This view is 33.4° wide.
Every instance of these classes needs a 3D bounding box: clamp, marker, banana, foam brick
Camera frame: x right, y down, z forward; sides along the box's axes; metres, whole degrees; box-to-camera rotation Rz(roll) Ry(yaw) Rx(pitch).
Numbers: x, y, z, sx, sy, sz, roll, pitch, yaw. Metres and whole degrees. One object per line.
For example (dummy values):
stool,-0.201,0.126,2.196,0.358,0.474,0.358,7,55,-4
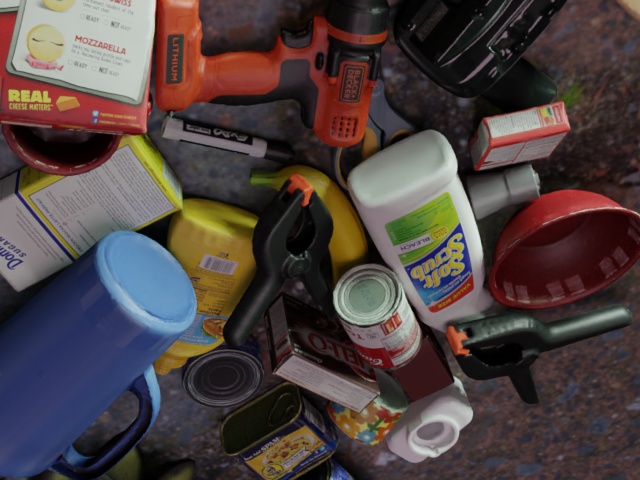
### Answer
clamp,0.216,0.106,1.097,0.209,0.036,0.165,18,127,-42
clamp,-0.036,0.024,0.961,0.120,0.039,0.171,-25,132,-30
marker,-0.080,-0.087,0.944,0.121,0.020,0.020,11,122,-19
banana,0.008,-0.006,1.013,0.070,0.037,0.197,-15,128,22
foam brick,0.099,0.119,1.109,0.051,0.053,0.078,-27,127,8

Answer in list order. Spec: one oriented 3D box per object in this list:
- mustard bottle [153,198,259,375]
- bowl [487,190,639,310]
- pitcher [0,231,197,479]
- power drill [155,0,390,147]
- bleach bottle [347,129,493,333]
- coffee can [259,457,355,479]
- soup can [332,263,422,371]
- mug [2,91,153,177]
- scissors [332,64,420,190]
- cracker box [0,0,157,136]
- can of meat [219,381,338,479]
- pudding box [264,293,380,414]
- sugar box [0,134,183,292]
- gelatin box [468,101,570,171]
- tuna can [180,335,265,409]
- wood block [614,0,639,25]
mustard bottle,-0.120,0.055,1.014,0.096,0.058,0.192,15,121,-22
bowl,0.231,0.001,1.034,0.162,0.055,0.162,-11,144,-8
pitcher,-0.217,0.109,0.965,0.243,0.145,0.149,-40,143,27
power drill,-0.039,-0.165,0.865,0.187,0.057,0.184,4,122,-8
bleach bottle,0.116,0.012,1.021,0.102,0.068,0.250,-26,134,7
coffee can,0.007,0.308,1.195,0.103,0.103,0.140,-32,125,12
soup can,0.056,0.074,1.021,0.068,0.068,0.102,-21,147,4
mug,-0.194,-0.112,0.863,0.117,0.081,0.093,-4,126,-8
scissors,0.064,-0.129,0.946,0.096,0.016,0.202,5,124,-16
cracker box,-0.198,-0.188,0.760,0.164,0.072,0.214,4,92,-15
can of meat,-0.042,0.212,1.145,0.102,0.057,0.084,-33,127,12
pudding box,0.001,0.113,1.061,0.113,0.090,0.039,26,117,-26
sugar box,-0.219,-0.032,0.941,0.176,0.048,0.093,-24,127,10
gelatin box,0.177,-0.092,0.957,0.073,0.030,0.089,-12,170,-2
tuna can,-0.100,0.131,1.089,0.086,0.034,0.086,-6,128,-8
wood block,0.228,-0.258,0.839,0.205,0.090,0.091,32,113,-29
